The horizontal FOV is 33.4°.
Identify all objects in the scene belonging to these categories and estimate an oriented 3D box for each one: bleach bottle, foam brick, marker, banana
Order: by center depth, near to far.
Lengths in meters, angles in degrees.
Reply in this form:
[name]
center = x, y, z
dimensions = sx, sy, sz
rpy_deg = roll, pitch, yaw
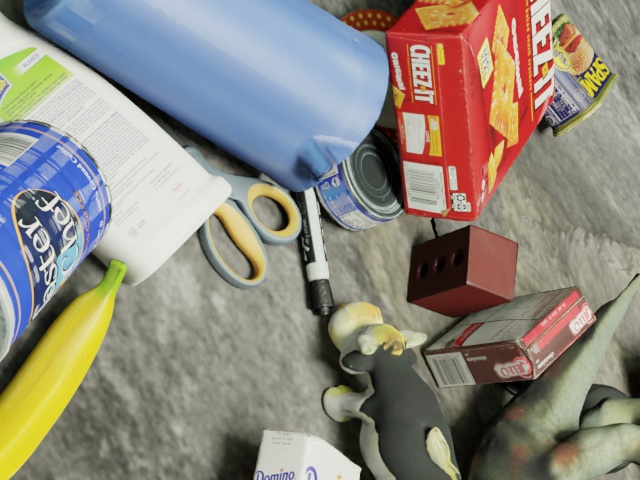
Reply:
[banana]
center = -0.180, 0.094, 0.665
dimensions = 0.037, 0.070, 0.197
rpy_deg = 21, 47, 6
[bleach bottle]
center = -0.183, -0.089, 0.730
dimensions = 0.251, 0.068, 0.102
rpy_deg = 46, 64, -9
[marker]
center = -0.006, 0.001, 0.846
dimensions = 0.020, 0.020, 0.121
rpy_deg = 0, 74, -33
[foam brick]
center = 0.118, 0.028, 0.883
dimensions = 0.051, 0.078, 0.053
rpy_deg = 21, 64, -28

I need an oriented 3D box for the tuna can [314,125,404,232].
[tuna can]
center = 0.034, -0.052, 0.869
dimensions = 0.086, 0.034, 0.086
rpy_deg = 22, 59, -42

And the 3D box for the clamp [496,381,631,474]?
[clamp]
center = 0.224, 0.176, 0.929
dimensions = 0.171, 0.039, 0.120
rpy_deg = 9, 76, -24

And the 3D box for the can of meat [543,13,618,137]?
[can of meat]
center = 0.231, -0.160, 1.026
dimensions = 0.084, 0.058, 0.102
rpy_deg = 49, 41, -6

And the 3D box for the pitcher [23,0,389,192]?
[pitcher]
center = -0.080, -0.148, 0.760
dimensions = 0.242, 0.149, 0.145
rpy_deg = 28, 79, -34

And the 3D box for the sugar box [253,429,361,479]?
[sugar box]
center = -0.019, 0.226, 0.725
dimensions = 0.093, 0.048, 0.176
rpy_deg = 46, 51, -53

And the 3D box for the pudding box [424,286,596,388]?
[pudding box]
center = 0.152, 0.079, 0.866
dimensions = 0.089, 0.114, 0.039
rpy_deg = -33, 102, -36

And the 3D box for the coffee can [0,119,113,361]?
[coffee can]
center = -0.199, 0.002, 0.637
dimensions = 0.102, 0.103, 0.140
rpy_deg = 46, 31, -12

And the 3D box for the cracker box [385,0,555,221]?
[cracker box]
center = 0.132, -0.140, 0.884
dimensions = 0.213, 0.072, 0.164
rpy_deg = -50, 140, -45

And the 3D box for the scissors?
[scissors]
center = -0.081, -0.060, 0.818
dimensions = 0.096, 0.016, 0.202
rpy_deg = -25, 89, -34
